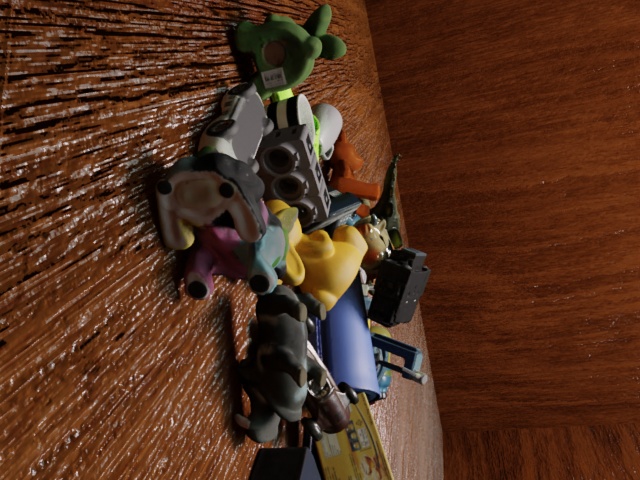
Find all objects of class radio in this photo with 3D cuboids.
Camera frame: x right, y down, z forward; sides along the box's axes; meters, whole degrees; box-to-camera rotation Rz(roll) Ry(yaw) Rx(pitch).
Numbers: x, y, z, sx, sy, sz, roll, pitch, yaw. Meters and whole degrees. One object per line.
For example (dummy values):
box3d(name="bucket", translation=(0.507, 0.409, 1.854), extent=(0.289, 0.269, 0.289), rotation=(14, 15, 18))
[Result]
box3d(name="radio", translation=(-0.030, 0.392, 0.686), extent=(0.131, 0.073, 0.229), rotation=(-67, 144, -62))

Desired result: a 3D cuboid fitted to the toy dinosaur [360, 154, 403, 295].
box3d(name="toy dinosaur", translation=(0.152, -0.027, 1.342), extent=(0.199, 0.105, 0.470), rotation=(-101, -170, -55))

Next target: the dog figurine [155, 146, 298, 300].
box3d(name="dog figurine", translation=(-0.091, -0.024, 0.633), extent=(0.219, 0.109, 0.191), rotation=(-66, 142, -71))

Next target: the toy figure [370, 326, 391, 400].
box3d(name="toy figure", translation=(0.140, 0.305, 1.340), extent=(0.082, 0.089, 0.180), rotation=(64, 19, -69))

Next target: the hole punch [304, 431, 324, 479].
box3d(name="hole punch", translation=(0.027, 0.364, 0.889), extent=(0.142, 0.092, 0.116), rotation=(69, 23, -51))

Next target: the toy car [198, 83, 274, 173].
box3d(name="toy car", translation=(-0.110, -0.146, 0.720), extent=(0.202, 0.056, 0.073), rotation=(-82, 151, -51))

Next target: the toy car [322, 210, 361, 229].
box3d(name="toy car", translation=(0.047, -0.007, 1.149), extent=(0.161, 0.109, 0.103), rotation=(47, 54, -51))

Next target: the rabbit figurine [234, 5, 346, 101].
box3d(name="rabbit figurine", translation=(-0.047, -0.321, 0.872), extent=(0.170, 0.159, 0.121), rotation=(-75, 143, -61))

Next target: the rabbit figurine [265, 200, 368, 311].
box3d(name="rabbit figurine", translation=(-0.037, 0.021, 0.807), extent=(0.173, 0.122, 0.162), rotation=(48, 46, -14))

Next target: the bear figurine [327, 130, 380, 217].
box3d(name="bear figurine", translation=(0.073, -0.158, 1.292), extent=(0.120, 0.132, 0.196), rotation=(113, -10, -49))

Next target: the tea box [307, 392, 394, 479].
box3d(name="tea box", translation=(0.051, 0.325, 0.794), extent=(0.068, 0.098, 0.170), rotation=(75, -1, -58))

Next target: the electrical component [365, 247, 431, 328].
box3d(name="electrical component", translation=(0.139, 0.079, 0.929), extent=(0.115, 0.058, 0.134), rotation=(0, 110, -63))

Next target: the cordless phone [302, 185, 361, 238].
box3d(name="cordless phone", translation=(-0.002, -0.003, 1.013), extent=(0.146, 0.089, 0.184), rotation=(-27, 136, -58))

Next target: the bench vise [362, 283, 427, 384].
box3d(name="bench vise", translation=(0.105, 0.200, 1.018), extent=(0.128, 0.241, 0.223), rotation=(22, 84, -44))

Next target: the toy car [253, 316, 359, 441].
box3d(name="toy car", translation=(-0.015, 0.188, 0.750), extent=(0.053, 0.089, 0.202), rotation=(9, -50, 62))

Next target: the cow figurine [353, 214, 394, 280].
box3d(name="cow figurine", translation=(0.095, 0.005, 0.995), extent=(0.195, 0.085, 0.127), rotation=(-82, 147, -72))

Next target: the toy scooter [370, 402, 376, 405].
box3d(name="toy scooter", translation=(0.092, 0.305, 1.195), extent=(0.183, 0.075, 0.135), rotation=(63, 25, -63))

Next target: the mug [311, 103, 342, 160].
box3d(name="mug", translation=(-0.002, -0.215, 1.135), extent=(0.107, 0.081, 0.109), rotation=(-67, 152, -44))

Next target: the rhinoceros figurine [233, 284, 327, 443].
box3d(name="rhinoceros figurine", translation=(-0.054, 0.149, 0.651), extent=(0.073, 0.112, 0.190), rotation=(10, 85, -65))
